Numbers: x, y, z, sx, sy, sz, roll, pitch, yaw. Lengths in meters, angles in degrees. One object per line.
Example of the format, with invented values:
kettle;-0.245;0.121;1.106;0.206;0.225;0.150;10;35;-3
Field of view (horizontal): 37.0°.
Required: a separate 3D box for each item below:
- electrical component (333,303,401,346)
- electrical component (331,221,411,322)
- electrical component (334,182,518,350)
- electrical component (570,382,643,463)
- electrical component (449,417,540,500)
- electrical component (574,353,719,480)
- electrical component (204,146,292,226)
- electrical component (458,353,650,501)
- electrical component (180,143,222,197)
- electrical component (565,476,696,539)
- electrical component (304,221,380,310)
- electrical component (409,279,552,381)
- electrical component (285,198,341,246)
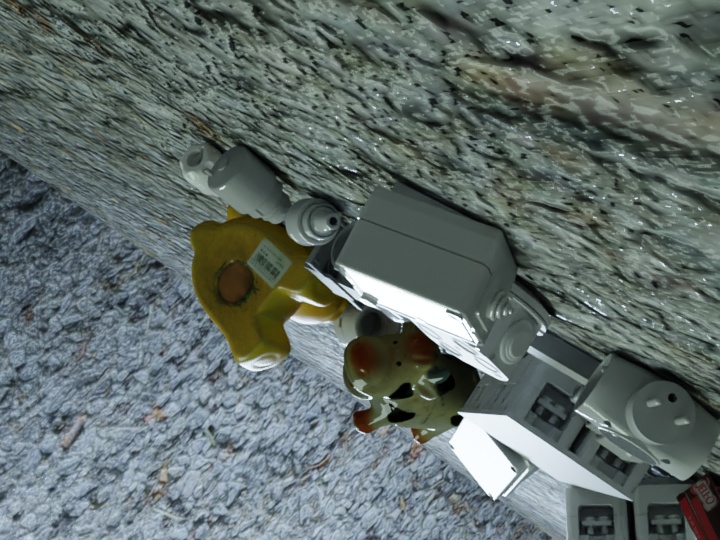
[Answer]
electrical component;0.008;0.052;1.045;0.055;0.055;0.047;37;167;-20
electrical component;0.030;0.007;0.743;0.079;0.044;0.077;27;169;40
electrical component;0.046;-0.002;0.601;0.096;0.061;0.061;22;167;24
electrical component;0.171;0.097;0.721;0.062;0.043;0.043;35;171;0
electrical component;0.133;0.156;0.989;0.078;0.057;0.113;51;160;17
electrical component;0.175;0.086;0.640;0.077;0.044;0.079;33;171;6
electrical component;-0.077;-0.058;0.794;0.078;0.040;0.040;39;170;-34
electrical component;0.152;0.116;0.835;0.105;0.060;0.186;34;171;-1
electrical component;-0.116;-0.075;0.865;0.035;0.035;0.061;28;172;33
electrical component;0.245;0.227;0.945;0.105;0.060;0.186;-5;157;17
electrical component;0.000;0.000;0.824;0.064;0.042;0.081;25;168;40
electrical component;0.074;0.028;0.672;0.080;0.051;0.080;33;171;6
electrical component;-0.030;-0.035;0.771;0.035;0.035;0.061;37;168;-20
